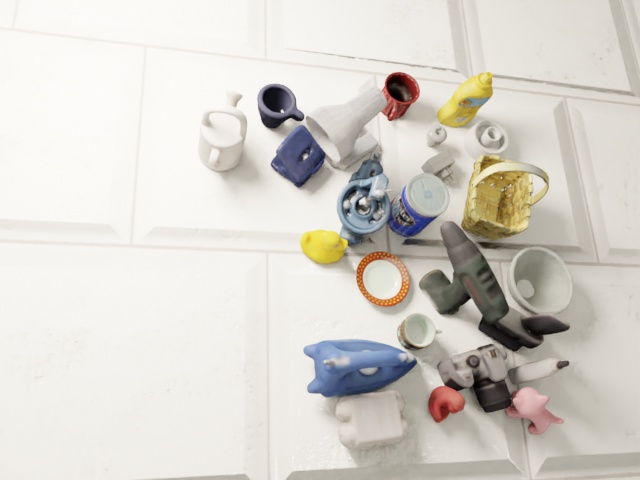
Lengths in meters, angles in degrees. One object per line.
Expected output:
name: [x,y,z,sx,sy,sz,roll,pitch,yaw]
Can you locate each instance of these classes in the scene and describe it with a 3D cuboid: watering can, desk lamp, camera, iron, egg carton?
watering can: [-0.207,-0.240,1.225,0.101,0.194,0.173,-5,72,-16]
desk lamp: [0.059,-0.251,1.289,0.203,0.213,0.118,-37,83,-23]
camera: [0.350,0.301,1.232,0.143,0.100,0.137,-13,75,-19]
iron: [0.102,0.248,1.163,0.259,0.141,0.118,-2,72,-16]
egg carton: [0.106,0.364,1.162,0.150,0.069,0.107,-4,72,-16]

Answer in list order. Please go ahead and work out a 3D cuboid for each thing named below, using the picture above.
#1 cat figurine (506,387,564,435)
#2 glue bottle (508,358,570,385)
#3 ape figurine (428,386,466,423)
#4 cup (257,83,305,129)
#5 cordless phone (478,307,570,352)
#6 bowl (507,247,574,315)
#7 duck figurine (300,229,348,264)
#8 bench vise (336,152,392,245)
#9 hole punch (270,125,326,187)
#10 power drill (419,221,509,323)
cat figurine: [0.462,0.362,1.231,0.128,0.117,0.067,34,66,-1]
glue bottle: [0.483,0.277,1.236,0.078,0.173,0.037,-16,76,-19]
ape figurine: [0.272,0.343,1.202,0.078,0.092,0.076,1,71,-14]
cup: [-0.094,-0.295,1.328,0.118,0.095,0.092,28,66,-4]
cordless phone: [0.448,0.171,1.258,0.147,0.185,0.094,27,67,-4]
bowl: [0.507,0.105,1.358,0.168,0.074,0.167,5,70,-13]
duck figurine: [0.012,0.004,1.255,0.104,0.086,0.077,17,68,-9]
bench vise: [0.098,-0.113,1.247,0.122,0.219,0.207,2,71,-14]
hole punch: [-0.043,-0.192,1.307,0.101,0.091,0.109,38,66,1]
power drill: [0.298,0.084,1.237,0.076,0.208,0.229,-34,82,-22]
